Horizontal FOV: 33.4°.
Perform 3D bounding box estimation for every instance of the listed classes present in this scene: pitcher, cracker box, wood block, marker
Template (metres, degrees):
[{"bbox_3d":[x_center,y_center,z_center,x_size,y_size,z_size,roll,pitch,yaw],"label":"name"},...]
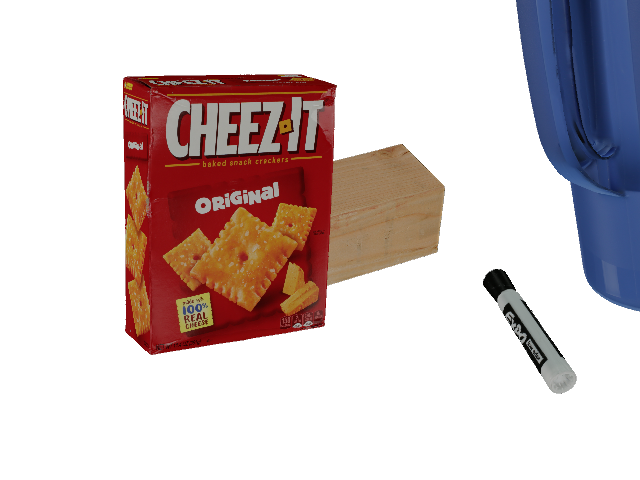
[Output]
[{"bbox_3d":[0.179,-0.083,0.567,0.149,0.243,0.145,-8,22,7],"label":"pitcher"},{"bbox_3d":[-0.074,-0.025,0.873,0.163,0.214,0.072,-6,17,-29],"label":"cracker box"},{"bbox_3d":[0.012,-0.018,1.086,0.205,0.090,0.091,-16,40,-22],"label":"wood block"},{"bbox_3d":[0.139,0.058,0.725,0.020,0.020,0.121,0,33,-17],"label":"marker"}]
